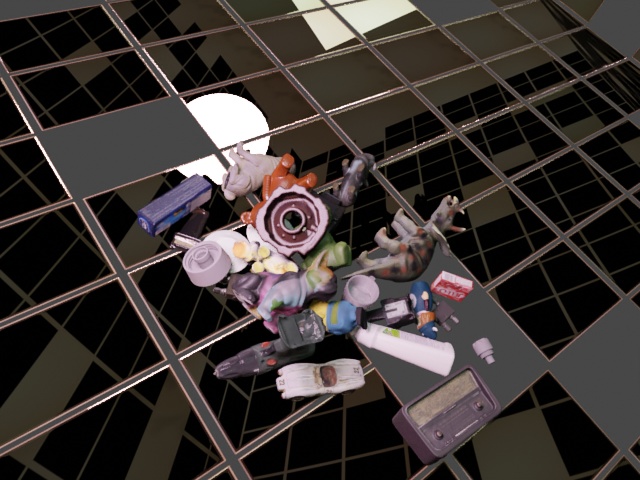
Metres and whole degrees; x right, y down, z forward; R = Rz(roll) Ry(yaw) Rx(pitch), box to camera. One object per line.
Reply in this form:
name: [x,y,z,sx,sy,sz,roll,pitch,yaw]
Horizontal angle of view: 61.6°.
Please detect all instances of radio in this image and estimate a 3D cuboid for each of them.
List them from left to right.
radio: [0.290,0.392,1.213,0.229,0.073,0.131,-23,64,-28]

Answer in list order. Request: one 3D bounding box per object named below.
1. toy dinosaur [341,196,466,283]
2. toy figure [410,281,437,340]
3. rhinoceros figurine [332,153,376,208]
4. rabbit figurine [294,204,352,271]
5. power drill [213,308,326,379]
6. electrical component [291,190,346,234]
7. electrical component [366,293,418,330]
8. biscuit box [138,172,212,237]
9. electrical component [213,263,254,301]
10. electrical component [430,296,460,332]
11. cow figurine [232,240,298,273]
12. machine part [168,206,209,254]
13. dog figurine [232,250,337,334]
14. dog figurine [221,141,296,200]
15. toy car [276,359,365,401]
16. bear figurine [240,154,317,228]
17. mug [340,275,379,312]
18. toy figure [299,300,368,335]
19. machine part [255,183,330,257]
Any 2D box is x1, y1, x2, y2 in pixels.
toy dinosaur: [0.236,0.037,1.434,0.192,0.131,0.405,37,60,12]
toy figure: [0.264,0.182,1.365,0.058,0.064,0.154,-15,58,18]
rhinoceros figurine: [0.106,-0.178,1.551,0.073,0.112,0.190,12,62,28]
rabbit figurine: [-0.003,-0.004,1.379,0.159,0.121,0.170,-13,83,17]
power drill: [-0.092,0.230,1.140,0.232,0.207,0.086,-8,59,-34]
electrical component: [0.001,-0.072,1.475,0.115,0.058,0.134,30,53,4]
electrical component: [0.177,0.186,1.340,0.119,0.047,0.075,-20,56,7]
biscuit box: [-0.372,-0.091,1.381,0.063,0.059,0.203,40,54,13]
electrical component: [-0.198,0.104,1.299,0.102,0.045,0.078,18,51,-2]
electrical component: [0.316,0.191,1.397,0.063,0.021,0.094,-32,69,-32]
cow figurine: [-0.134,0.048,1.327,0.167,0.098,0.068,31,95,0]
machine part: [-0.324,-0.023,1.361,0.084,0.039,0.139,13,54,4]
dog figurine: [-0.069,0.099,1.232,0.219,0.108,0.192,-40,56,-19]
dog figurine: [-0.163,-0.168,1.482,0.190,0.121,0.172,19,85,-24]
toy car: [0.002,0.310,1.201,0.202,0.056,0.073,-2,56,-17]
bear figurine: [-0.111,-0.106,1.391,0.120,0.132,0.196,39,50,-13]
mug: [0.093,0.139,1.319,0.081,0.107,0.109,32,48,5]
toy figure: [0.020,0.177,1.259,0.180,0.082,0.089,-5,37,19]
machine part: [-0.064,-0.046,1.301,0.179,0.056,0.179,-1,86,8]
